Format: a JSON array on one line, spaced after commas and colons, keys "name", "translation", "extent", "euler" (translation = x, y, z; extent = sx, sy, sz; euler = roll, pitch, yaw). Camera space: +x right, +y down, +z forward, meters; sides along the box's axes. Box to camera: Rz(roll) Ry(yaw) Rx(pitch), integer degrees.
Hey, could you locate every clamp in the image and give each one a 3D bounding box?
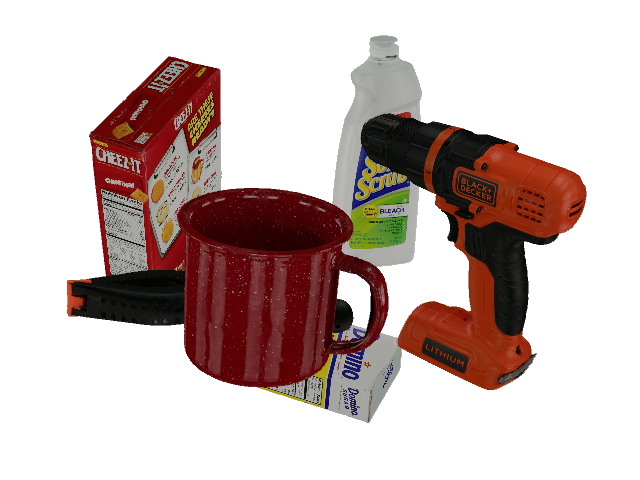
[{"name": "clamp", "translation": [-0.084, 0.044, 0.814], "extent": [0.209, 0.036, 0.165], "euler": [-2, 10, -20]}]

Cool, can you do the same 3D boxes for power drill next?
[{"name": "power drill", "translation": [0.102, 0.006, 0.804], "extent": [0.185, 0.188, 0.057], "euler": [25, 38, 36]}]

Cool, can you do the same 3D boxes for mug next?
[{"name": "mug", "translation": [-0.020, 0.028, 0.571], "extent": [0.117, 0.081, 0.093], "euler": [11, 23, 14]}]

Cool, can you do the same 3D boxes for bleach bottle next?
[{"name": "bleach bottle", "translation": [0.058, -0.096, 1.165], "extent": [0.102, 0.251, 0.068], "euler": [-4, 25, -8]}]

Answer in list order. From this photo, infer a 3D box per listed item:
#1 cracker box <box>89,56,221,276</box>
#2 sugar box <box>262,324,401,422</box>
[{"name": "cracker box", "translation": [-0.169, -0.061, 1.131], "extent": [0.072, 0.214, 0.164], "euler": [16, 43, 15]}, {"name": "sugar box", "translation": [-0.018, 0.109, 1.021], "extent": [0.176, 0.048, 0.093], "euler": [12, 31, 18]}]
